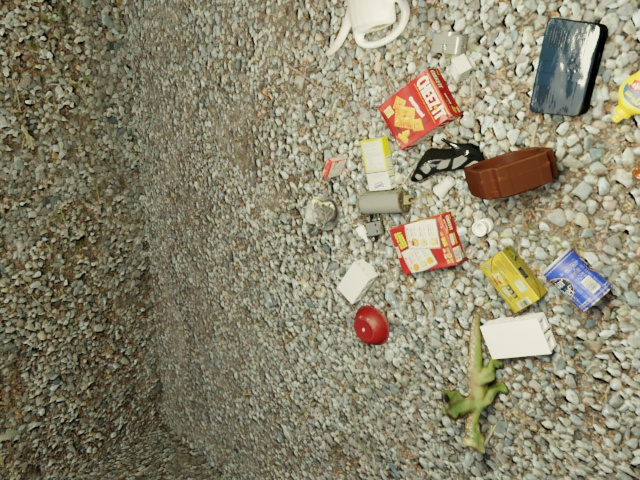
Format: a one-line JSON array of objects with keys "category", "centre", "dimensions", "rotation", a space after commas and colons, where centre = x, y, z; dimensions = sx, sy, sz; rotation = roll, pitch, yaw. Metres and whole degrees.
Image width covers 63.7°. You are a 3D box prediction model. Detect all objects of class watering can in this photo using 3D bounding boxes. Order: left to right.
[{"category": "watering can", "centre": [0.130, -0.711, 1.620], "dimensions": [0.347, 0.105, 0.223], "rotation": [1, 103, 44]}]

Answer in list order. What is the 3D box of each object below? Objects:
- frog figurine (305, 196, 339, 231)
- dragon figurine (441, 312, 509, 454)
[{"category": "frog figurine", "centre": [0.006, -0.099, 1.966], "dimensions": [0.137, 0.123, 0.159], "rotation": [59, 172, 0]}, {"category": "dragon figurine", "centre": [0.460, 0.454, 1.591], "dimensions": [0.121, 0.245, 0.408], "rotation": [-8, 100, 50]}]
